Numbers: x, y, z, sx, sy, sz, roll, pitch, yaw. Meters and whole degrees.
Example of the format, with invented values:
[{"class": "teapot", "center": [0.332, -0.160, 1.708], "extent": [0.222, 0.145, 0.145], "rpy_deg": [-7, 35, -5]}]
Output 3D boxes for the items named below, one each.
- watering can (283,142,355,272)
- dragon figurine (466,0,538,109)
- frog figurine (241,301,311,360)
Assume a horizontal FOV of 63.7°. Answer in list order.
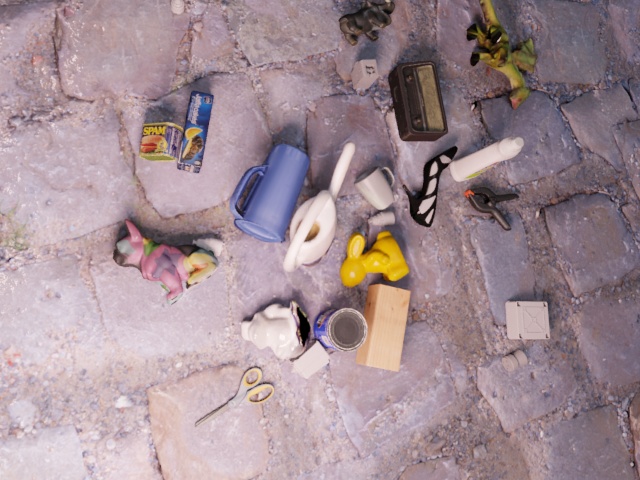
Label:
[{"class": "watering can", "center": [0.004, -0.065, 1.289], "extent": [0.104, 0.221, 0.352], "rpy_deg": [27, 73, 8]}, {"class": "dragon figurine", "center": [0.600, -0.624, 1.650], "extent": [0.243, 0.121, 0.413], "rpy_deg": [3, 80, -33]}, {"class": "frog figurine", "center": [-0.108, 0.229, 1.272], "extent": [0.158, 0.123, 0.138], "rpy_deg": [-19, 83, 17]}]
